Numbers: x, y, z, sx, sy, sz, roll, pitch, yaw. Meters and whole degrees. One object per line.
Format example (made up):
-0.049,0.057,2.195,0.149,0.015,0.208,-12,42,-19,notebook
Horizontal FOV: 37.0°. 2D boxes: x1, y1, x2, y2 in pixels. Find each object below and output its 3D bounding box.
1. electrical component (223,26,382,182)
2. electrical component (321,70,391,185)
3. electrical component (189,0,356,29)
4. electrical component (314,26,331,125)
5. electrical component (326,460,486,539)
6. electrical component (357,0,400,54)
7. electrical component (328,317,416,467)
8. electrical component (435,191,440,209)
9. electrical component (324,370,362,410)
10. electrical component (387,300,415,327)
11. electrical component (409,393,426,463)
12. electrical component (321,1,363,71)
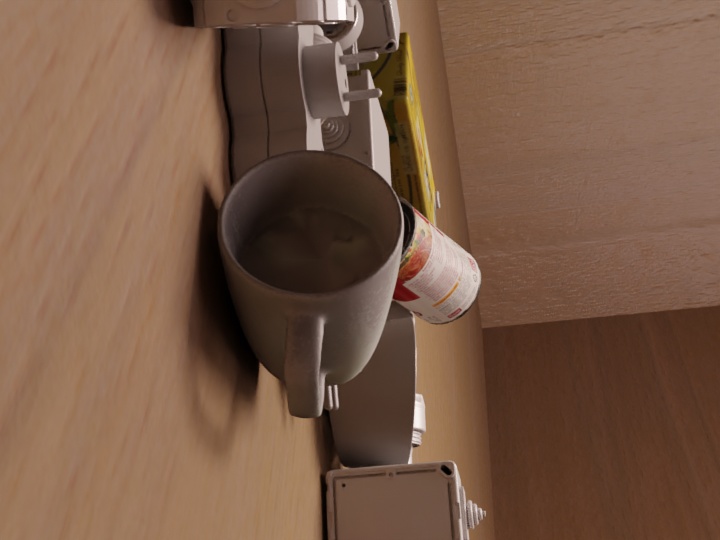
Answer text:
-0.026,-0.094,0.541,0.052,0.074,0.138,23,61,-81,electrical component
-0.009,-0.074,0.734,0.099,0.048,0.099,66,19,-65,electrical component
-0.038,-0.133,0.473,0.080,0.080,0.051,-59,147,-76,electrical component
-0.030,-0.120,0.639,0.043,0.043,0.062,73,12,-52,electrical component
0.030,0.157,0.670,0.061,0.096,0.061,69,17,-67,electrical component
-0.007,-0.212,0.798,0.061,0.062,0.096,-84,166,-55,electrical component
0.012,0.083,0.711,0.099,0.064,0.099,-6,90,-82,electrical component
0.048,-0.067,1.070,0.048,0.062,0.048,-6,90,-82,electrical component
-0.019,0.038,0.599,0.077,0.043,0.079,39,44,-78,electrical component
0.023,0.058,0.878,0.043,0.043,0.062,74,14,-49,electrical component
0.033,0.134,0.894,0.043,0.043,0.062,61,25,-69,electrical component
-0.022,-0.164,0.728,0.055,0.048,0.066,80,5,-82,electrical component
